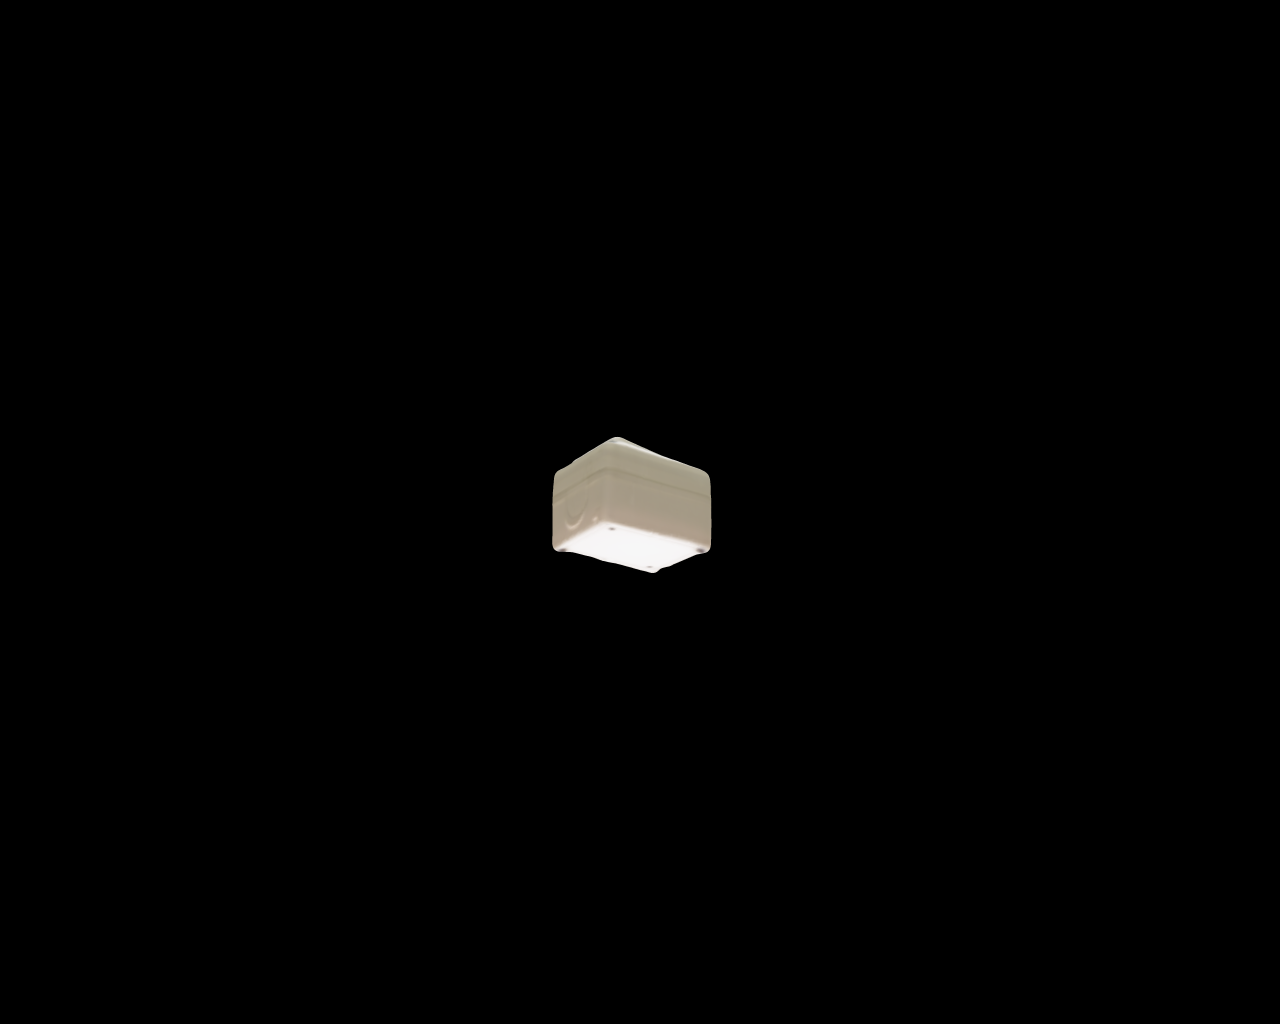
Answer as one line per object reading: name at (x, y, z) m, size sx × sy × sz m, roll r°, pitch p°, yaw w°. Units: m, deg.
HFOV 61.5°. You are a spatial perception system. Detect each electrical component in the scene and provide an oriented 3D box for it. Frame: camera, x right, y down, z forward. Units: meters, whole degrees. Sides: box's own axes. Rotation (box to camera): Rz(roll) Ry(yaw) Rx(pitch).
electrical component at (0.001, -0.003, 0.650) m, size 0.096 × 0.061 × 0.061 m, roll 16°, pitch -27°, yaw -34°
